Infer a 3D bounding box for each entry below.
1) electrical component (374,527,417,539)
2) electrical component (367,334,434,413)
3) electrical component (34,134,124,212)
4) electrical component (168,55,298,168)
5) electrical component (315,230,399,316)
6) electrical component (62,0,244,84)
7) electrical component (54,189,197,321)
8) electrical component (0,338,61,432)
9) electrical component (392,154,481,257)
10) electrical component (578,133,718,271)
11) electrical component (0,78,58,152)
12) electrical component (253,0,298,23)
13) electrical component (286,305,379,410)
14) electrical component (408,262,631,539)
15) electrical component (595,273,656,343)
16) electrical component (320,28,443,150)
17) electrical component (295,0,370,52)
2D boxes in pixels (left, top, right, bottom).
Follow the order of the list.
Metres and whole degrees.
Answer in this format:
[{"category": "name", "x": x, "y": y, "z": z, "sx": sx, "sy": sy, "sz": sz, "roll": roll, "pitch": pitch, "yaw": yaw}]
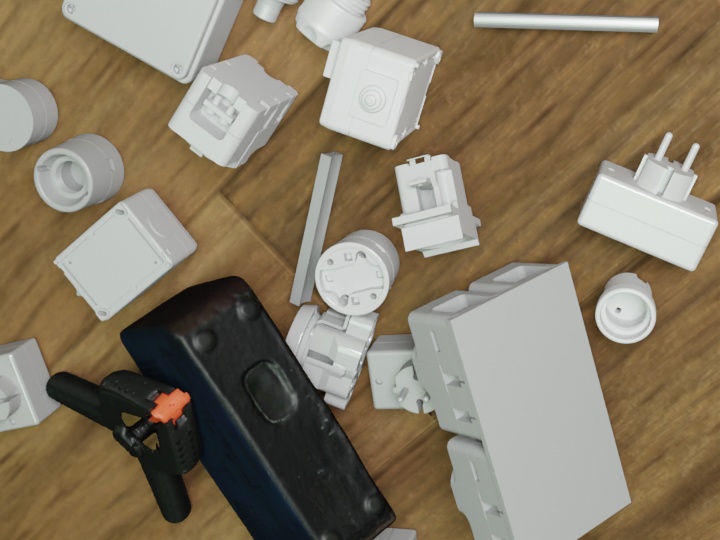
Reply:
[{"category": "electrical component", "x": 0.043, "y": 0.256, "z": 0.863, "sx": 0.076, "sy": 0.047, "sz": 0.083, "roll": 0, "pitch": 107, "yaw": 17}, {"category": "electrical component", "x": 0.047, "y": 0.081, "z": 0.791, "sx": 0.083, "sy": 0.075, "sz": 0.047, "roll": -3, "pitch": 106, "yaw": 17}, {"category": "electrical component", "x": -0.218, "y": -0.074, "z": 0.832, "sx": 0.055, "sy": 0.047, "sz": 0.055, "roll": 5, "pitch": 108, "yaw": 14}, {"category": "electrical component", "x": -0.090, "y": -0.111, "z": 0.761, "sx": 0.050, "sy": 0.089, "sz": 0.055, "roll": 37, "pitch": 113, "yaw": 2}, {"category": "electrical component", "x": 0.000, "y": 0.000, "z": 0.794, "sx": 0.055, "sy": 0.047, "sz": 0.055, "roll": 5, "pitch": 108, "yaw": 14}, {"category": "electrical component", "x": -0.140, "y": -0.206, "z": 0.762, "sx": 0.109, "sy": 0.056, "sz": 0.108, "roll": 30, "pitch": 113, "yaw": 5}, {"category": "electrical component", "x": -0.184, "y": -0.010, "z": 0.835, "sx": 0.096, "sy": 0.061, "sz": 0.061, "roll": -37, "pitch": 95, "yaw": 23}, {"category": "electrical component", "x": -0.298, "y": 0.103, "z": 0.895, "sx": 0.047, "sy": 0.076, "sz": 0.065, "roll": -13, "pitch": 104, "yaw": 19}, {"category": "electrical component", "x": 0.053, "y": -0.046, "z": 0.753, "sx": 0.042, "sy": 0.081, "sz": 0.063, "roll": -12, "pitch": 81, "yaw": 19}, {"category": "electrical component", "x": 0.200, "y": -0.054, "z": 0.719, "sx": 0.083, "sy": 0.047, "sz": 0.075, "roll": 24, "pitch": 113, "yaw": 8}, {"category": "electrical component", "x": -0.313, "y": -0.127, "z": 0.827, "sx": 0.138, "sy": 0.073, "sz": 0.052, "roll": 16, "pitch": 111, "yaw": 11}, {"category": "electrical component", "x": -0.054, "y": -0.203, "z": 0.746, "sx": 0.043, "sy": 0.043, "sz": 0.062, "roll": 30, "pitch": 114, "yaw": 5}, {"category": "electrical component", "x": -0.025, "y": 0.060, "z": 0.815, "sx": 0.057, "sy": 0.058, "sz": 0.078, "roll": 20, "pitch": 112, "yaw": 6}, {"category": "electrical component", "x": 0.111, "y": 0.099, "z": 0.755, "sx": 0.060, "sy": 0.105, "sz": 0.186, "roll": 4, "pitch": 114, "yaw": 58}, {"category": "electrical component", "x": 0.186, "y": 0.025, "z": 0.749, "sx": 0.040, "sy": 0.046, "sz": 0.040, "roll": 5, "pitch": 108, "yaw": 14}, {"category": "electrical component", "x": 0.010, "y": -0.124, "z": 0.724, "sx": 0.061, "sy": 0.096, "sz": 0.061, "roll": 21, "pitch": 112, "yaw": 9}, {"category": "electrical component", "x": -0.013, "y": -0.184, "z": 0.741, "sx": 0.043, "sy": 0.043, "sz": 0.062, "roll": 39, "pitch": 112, "yaw": 1}]
